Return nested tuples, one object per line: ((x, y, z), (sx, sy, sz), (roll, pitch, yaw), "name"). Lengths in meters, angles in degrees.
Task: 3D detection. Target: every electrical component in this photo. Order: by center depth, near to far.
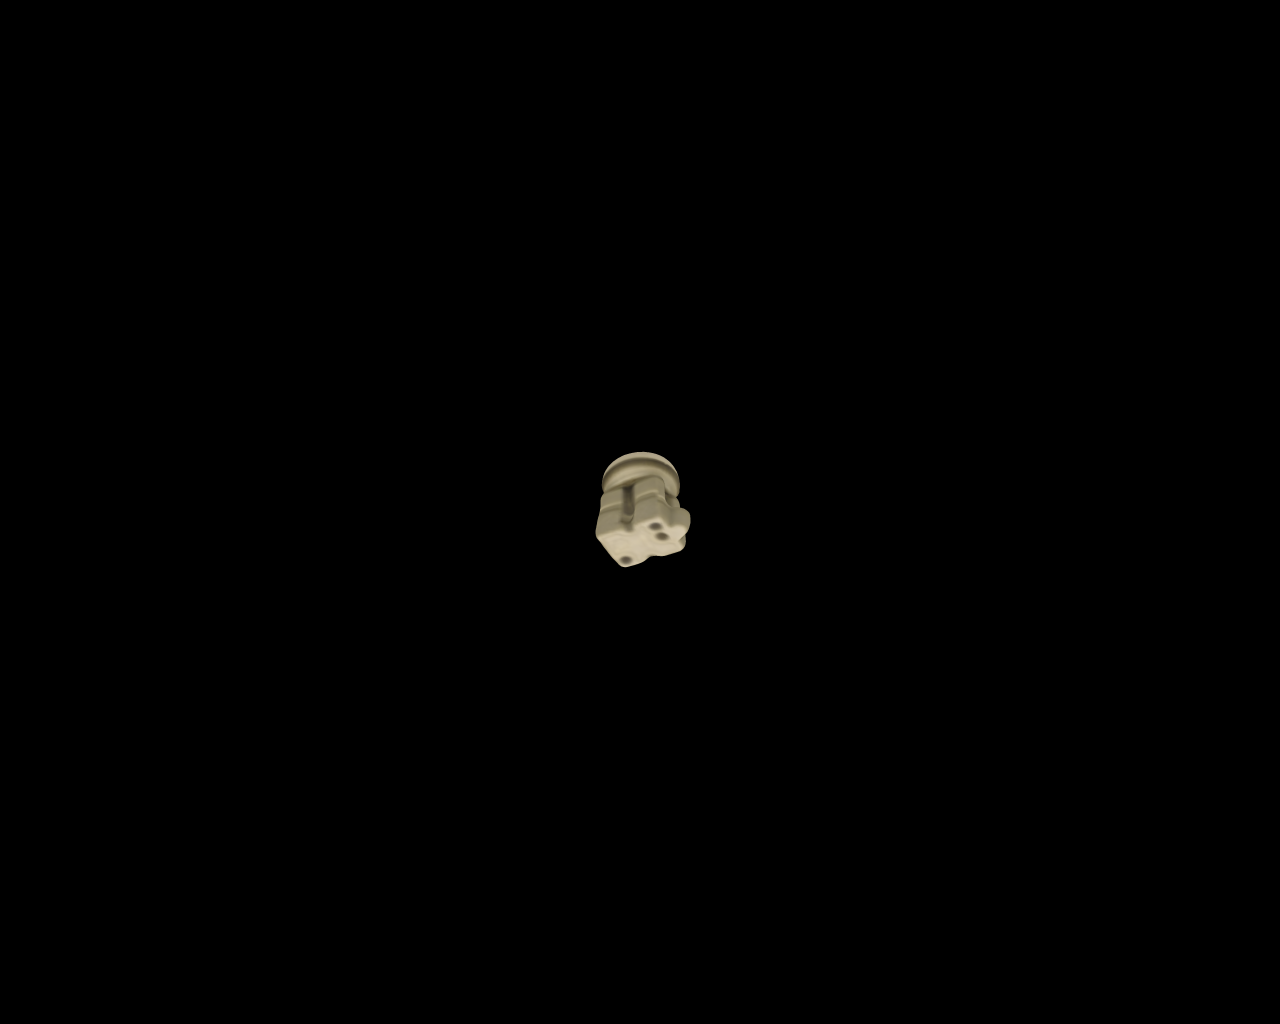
((0.001, -0.003, 0.650), (0.066, 0.055, 0.048), (-18, -44, 19), "electrical component")
